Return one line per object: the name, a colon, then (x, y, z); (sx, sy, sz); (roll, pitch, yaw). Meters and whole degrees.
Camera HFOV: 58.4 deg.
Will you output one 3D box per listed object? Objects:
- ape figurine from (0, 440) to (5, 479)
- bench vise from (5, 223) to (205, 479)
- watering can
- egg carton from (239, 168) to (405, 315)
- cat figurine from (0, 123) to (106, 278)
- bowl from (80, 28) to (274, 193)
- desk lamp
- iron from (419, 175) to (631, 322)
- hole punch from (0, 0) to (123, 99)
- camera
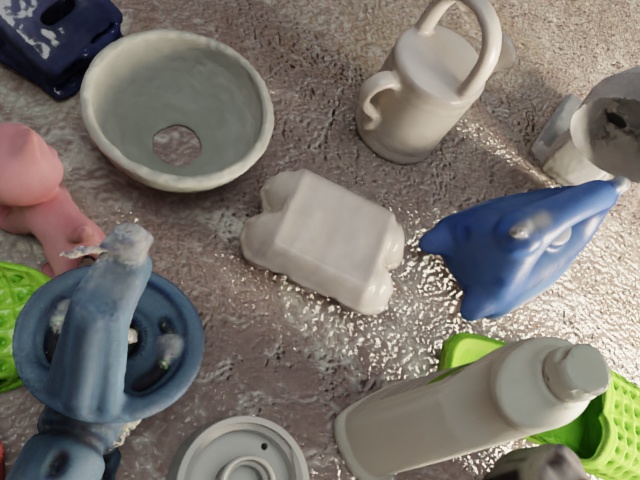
ape figurine: (-0.241, 0.153, 0.364); (0.078, 0.092, 0.076); (38, 60, 0)
bench vise: (-0.132, 0.092, 0.357); (0.122, 0.219, 0.207); (5, 65, -17)
watering can: (0.120, -0.172, 0.581); (0.101, 0.194, 0.173); (45, 60, 4)
egg carton: (0.005, 0.002, 0.533); (0.150, 0.069, 0.107); (25, 61, -7)
cat figurine: (-0.218, -0.036, 0.443); (0.128, 0.117, 0.067); (45, 60, 4)
bowl: (-0.131, -0.107, 0.531); (0.168, 0.074, 0.167); (8, 64, -16)
desk lamp: (0.334, -0.137, 0.630); (0.118, 0.213, 0.203); (38, 60, 0)
iron: (0.236, -0.019, 0.583); (0.259, 0.141, 0.118); (-23, 76, -27)
hole punch: (-0.243, -0.204, 0.526); (0.101, 0.091, 0.109); (33, 60, -3)
camera: (0.192, 0.262, 0.463); (0.137, 0.100, 0.143); (-33, 81, -29)
